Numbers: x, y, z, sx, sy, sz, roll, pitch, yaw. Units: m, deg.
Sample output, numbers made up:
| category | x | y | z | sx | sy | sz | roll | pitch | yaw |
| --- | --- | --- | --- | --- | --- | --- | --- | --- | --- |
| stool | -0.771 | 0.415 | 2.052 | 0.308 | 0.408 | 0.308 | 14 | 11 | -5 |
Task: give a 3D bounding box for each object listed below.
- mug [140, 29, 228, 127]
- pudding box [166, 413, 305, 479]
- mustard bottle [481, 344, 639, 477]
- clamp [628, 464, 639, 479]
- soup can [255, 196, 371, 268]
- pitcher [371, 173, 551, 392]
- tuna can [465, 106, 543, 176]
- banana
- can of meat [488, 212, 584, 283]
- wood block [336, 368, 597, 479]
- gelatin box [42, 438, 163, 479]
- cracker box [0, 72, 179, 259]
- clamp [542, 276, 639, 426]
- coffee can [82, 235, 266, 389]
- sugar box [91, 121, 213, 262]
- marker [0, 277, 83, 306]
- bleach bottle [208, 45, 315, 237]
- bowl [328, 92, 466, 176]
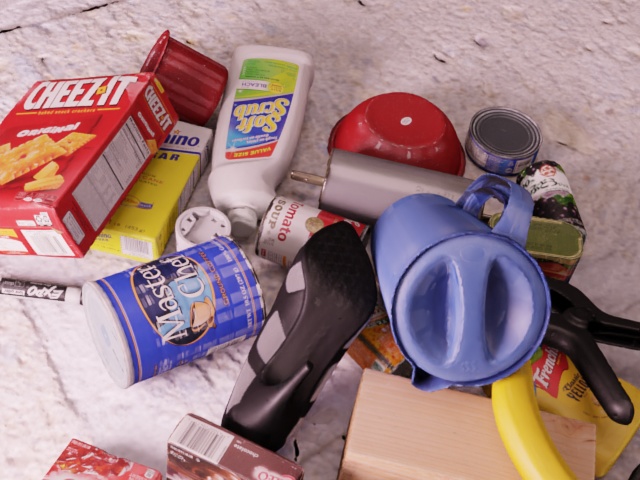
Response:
| category | x | y | z | sx | sy | sz | roll | pitch | yaw |
| --- | --- | --- | --- | --- | --- | --- | --- | --- | --- |
| mug | -0.159 | -0.175 | 1.198 | 0.081 | 0.117 | 0.093 | 26 | 86 | -20 |
| pudding box | -0.072 | 0.201 | 0.888 | 0.113 | 0.090 | 0.039 | 25 | 49 | 13 |
| mustard bottle | 0.210 | 0.133 | 1.012 | 0.192 | 0.058 | 0.096 | 34 | 53 | 20 |
| clamp | 0.347 | 0.233 | 0.961 | 0.171 | 0.039 | 0.120 | -21 | 50 | -18 |
| soup can | -0.007 | 0.001 | 1.085 | 0.102 | 0.068 | 0.068 | 19 | 49 | 8 |
| pitcher | 0.119 | 0.022 | 0.975 | 0.149 | 0.145 | 0.243 | -20 | 15 | 0 |
| tuna can | 0.213 | -0.115 | 1.241 | 0.086 | 0.034 | 0.086 | 4 | 49 | -5 |
| banana | 0.184 | 0.166 | 0.874 | 0.069 | 0.037 | 0.198 | -5 | 52 | -12 |
| can of meat | 0.210 | 0.022 | 1.091 | 0.102 | 0.084 | 0.057 | 8 | 49 | -2 |
| wood block | 0.124 | 0.193 | 0.926 | 0.206 | 0.090 | 0.090 | 14 | 49 | 2 |
| gelatin box | -0.187 | 0.213 | 0.889 | 0.089 | 0.030 | 0.073 | 18 | 43 | 14 |
| cracker box | -0.265 | -0.079 | 1.072 | 0.164 | 0.072 | 0.213 | 1 | 45 | 28 |
| clamp | 0.252 | 0.082 | 1.012 | 0.164 | 0.036 | 0.210 | -17 | 42 | -39 |
| coffee can | -0.135 | 0.065 | 0.986 | 0.140 | 0.103 | 0.103 | -20 | 56 | -24 |
| sugar box | -0.183 | -0.059 | 1.122 | 0.093 | 0.048 | 0.176 | 14 | 50 | 6 |
| marker | -0.263 | 0.051 | 1.033 | 0.121 | 0.020 | 0.020 | 8 | 49 | -3 |
| bleach bottle | -0.065 | -0.107 | 1.174 | 0.102 | 0.068 | 0.250 | 7 | 51 | -3 |
| bowl | 0.092 | -0.118 | 1.211 | 0.162 | 0.055 | 0.162 | 4 | 50 | -5 |
